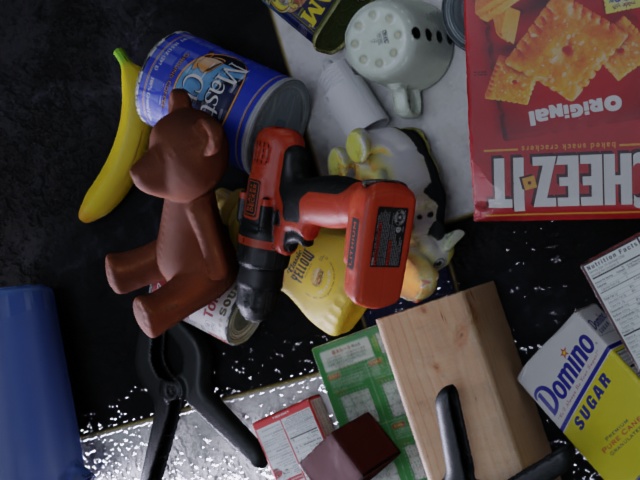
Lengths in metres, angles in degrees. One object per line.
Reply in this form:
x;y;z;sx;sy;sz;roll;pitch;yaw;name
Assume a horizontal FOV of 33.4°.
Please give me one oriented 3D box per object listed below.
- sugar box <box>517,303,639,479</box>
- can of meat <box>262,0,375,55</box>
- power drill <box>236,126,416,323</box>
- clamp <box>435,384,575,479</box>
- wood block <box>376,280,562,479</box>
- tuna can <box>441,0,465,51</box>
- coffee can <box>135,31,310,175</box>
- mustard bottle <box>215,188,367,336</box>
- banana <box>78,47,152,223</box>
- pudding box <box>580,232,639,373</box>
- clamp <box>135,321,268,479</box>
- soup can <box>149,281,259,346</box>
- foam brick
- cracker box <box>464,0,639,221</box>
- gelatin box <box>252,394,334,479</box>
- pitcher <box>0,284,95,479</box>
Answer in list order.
0.254;0.149;0.894;0.176;0.048;0.093;48;126;21;sugar box
0.003;-0.243;1.011;0.084;0.057;0.102;43;111;22;can of meat
-0.006;0.001;0.939;0.188;0.057;0.184;18;105;47;power drill
0.139;0.214;0.879;0.120;0.039;0.171;18;108;32;clamp
0.135;0.151;0.950;0.090;0.090;0.206;-21;84;28;wood block
0.152;-0.205;0.946;0.086;0.033;0.086;2;95;28;tuna can
-0.095;-0.133;1.045;0.140;0.102;0.103;27;106;24;coffee can
-0.031;0.004;1.047;0.192;0.058;0.096;35;112;22;mustard bottle
-0.213;-0.103;1.152;0.070;0.037;0.198;27;106;42;banana
0.272;0.046;0.835;0.090;0.039;0.113;-32;76;28;pudding box
-0.154;0.166;1.137;0.165;0.036;0.210;-27;79;27;clamp
-0.114;0.058;1.090;0.102;0.068;0.068;24;105;25;soup can
0.028;0.206;1.004;0.053;0.078;0.051;-47;74;26;foam brick
0.205;-0.124;0.877;0.164;0.072;0.214;-1;99;18;cracker box
-0.017;0.210;1.072;0.073;0.030;0.089;-28;81;26;gelatin box
-0.348;0.177;1.193;0.145;0.149;0.243;163;99;-65;pitcher
